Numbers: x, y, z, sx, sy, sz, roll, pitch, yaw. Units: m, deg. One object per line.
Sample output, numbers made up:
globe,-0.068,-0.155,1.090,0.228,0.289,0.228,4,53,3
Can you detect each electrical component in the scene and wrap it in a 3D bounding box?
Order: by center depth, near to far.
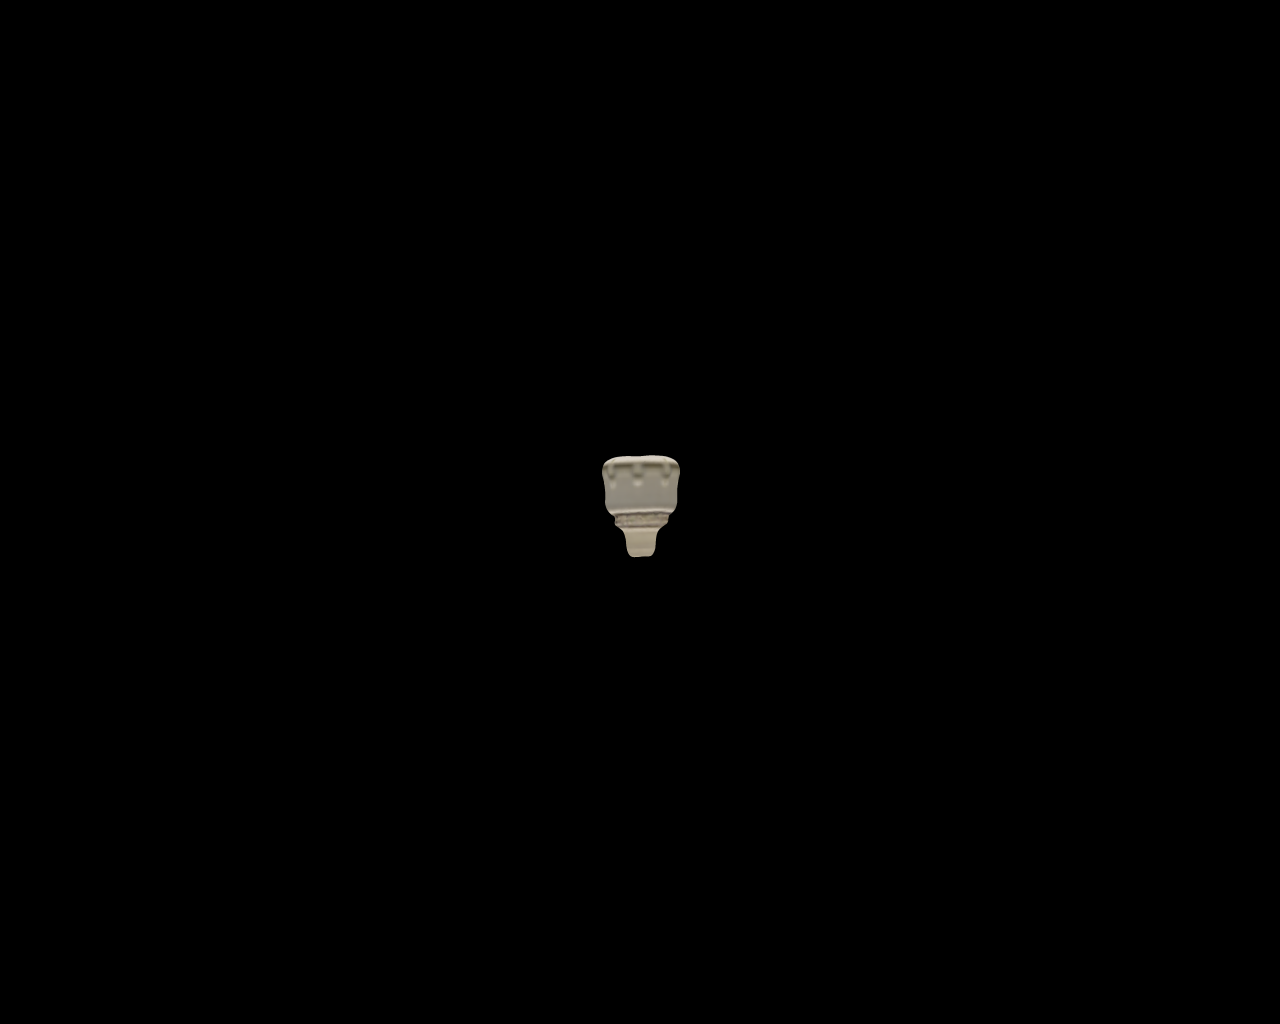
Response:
electrical component,0.001,-0.003,0.650,0.048,0.062,0.048,0,-2,0
